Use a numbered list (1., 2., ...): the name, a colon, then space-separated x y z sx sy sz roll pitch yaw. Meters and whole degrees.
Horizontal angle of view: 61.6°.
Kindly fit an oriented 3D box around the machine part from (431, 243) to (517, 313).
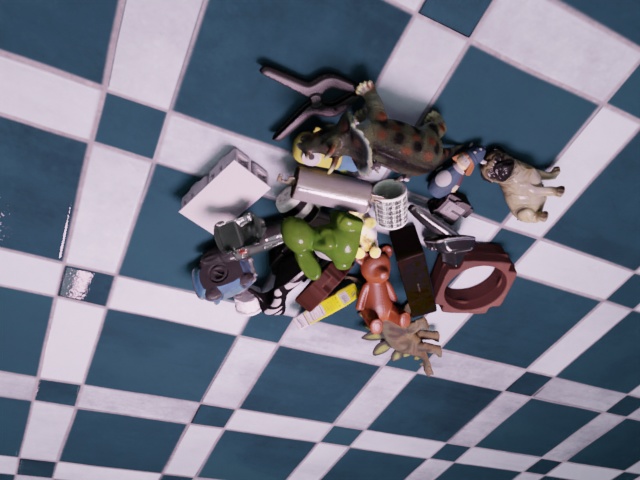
1. machine part: 0.411 0.104 1.460 0.201 0.087 0.200 2 131 -11

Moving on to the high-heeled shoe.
1. high-heeled shoe: -0.066 0.121 1.344 0.249 0.086 0.145 -26 135 30

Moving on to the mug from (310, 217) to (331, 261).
1. mug: -0.003 -0.004 1.287 0.107 0.109 0.081 20 142 -34

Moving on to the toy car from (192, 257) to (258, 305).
1. toy car: -0.238 0.100 1.373 0.162 0.109 0.102 -19 155 -6

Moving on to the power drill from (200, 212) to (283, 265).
1. power drill: -0.187 0.006 1.245 0.232 0.086 0.207 -18 166 -2

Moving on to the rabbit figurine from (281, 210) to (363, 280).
1. rabbit figurine: -0.008 0.000 1.194 0.170 0.121 0.159 9 105 -12

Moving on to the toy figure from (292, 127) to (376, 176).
1. toy figure: 0.029 -0.186 1.162 0.180 0.082 0.089 4 171 -21

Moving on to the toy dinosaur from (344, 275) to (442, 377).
1. toy dinosaur: 0.216 0.245 1.547 0.199 0.105 0.470 -22 119 17

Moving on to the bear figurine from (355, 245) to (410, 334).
1. bear figurine: 0.158 0.122 1.383 0.120 0.132 0.195 -7 110 -21

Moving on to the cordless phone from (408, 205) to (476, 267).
1. cordless phone: 0.279 -0.023 1.326 0.184 0.146 0.088 37 89 -6

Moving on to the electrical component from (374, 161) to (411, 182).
1. electrical component: 0.171 -0.166 1.209 0.102 0.045 0.078 20 169 -28

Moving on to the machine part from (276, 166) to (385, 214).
1. machine part: 0.024 -0.110 1.182 0.243 0.079 0.079 10 129 -11

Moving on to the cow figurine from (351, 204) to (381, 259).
1. cow figurine: 0.103 -0.044 1.299 0.068 0.098 0.167 -9 112 8

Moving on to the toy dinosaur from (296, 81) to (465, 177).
1. toy dinosaur: 0.163 -0.190 1.086 0.405 0.192 0.131 10 147 -22

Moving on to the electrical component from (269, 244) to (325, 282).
1. electrical component: -0.063 0.047 1.368 0.115 0.058 0.134 27 122 -25

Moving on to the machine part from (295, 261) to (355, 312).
1. machine part: 0.014 0.104 1.350 0.056 0.179 0.179 43 119 2

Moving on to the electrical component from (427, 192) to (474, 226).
1. electrical component: 0.330 -0.076 1.319 0.119 0.048 0.075 29 122 -26

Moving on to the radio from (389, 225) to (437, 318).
1. radio: 0.240 0.080 1.386 0.073 0.131 0.229 -15 131 6

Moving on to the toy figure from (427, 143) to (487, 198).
1. toy figure: 0.315 -0.158 1.232 0.064 0.058 0.154 41 122 -6

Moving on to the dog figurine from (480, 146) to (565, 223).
1. dog figurine: 0.451 -0.124 1.274 0.191 0.121 0.172 16 125 -2
